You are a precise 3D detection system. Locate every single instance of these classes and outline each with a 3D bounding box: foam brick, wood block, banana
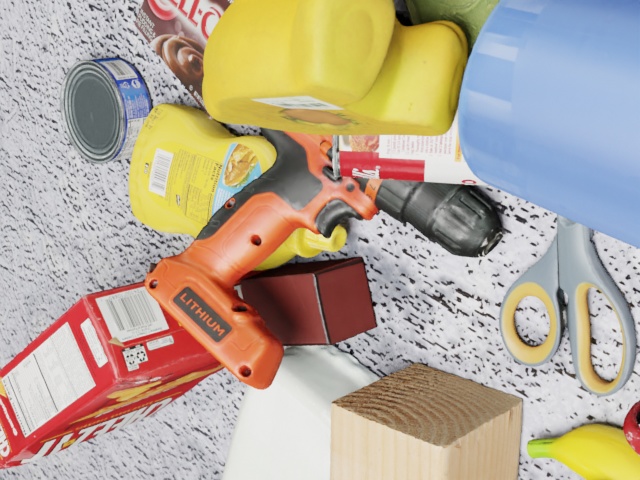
[{"bbox_3d":[-0.009,0.045,0.751,0.078,0.052,0.051,-6,97,45],"label":"foam brick"},{"bbox_3d":[0.066,0.199,0.697,0.090,0.090,0.206,15,112,40],"label":"wood block"},{"bbox_3d":[0.201,0.173,0.600,0.198,0.037,0.070,51,150,23],"label":"banana"}]

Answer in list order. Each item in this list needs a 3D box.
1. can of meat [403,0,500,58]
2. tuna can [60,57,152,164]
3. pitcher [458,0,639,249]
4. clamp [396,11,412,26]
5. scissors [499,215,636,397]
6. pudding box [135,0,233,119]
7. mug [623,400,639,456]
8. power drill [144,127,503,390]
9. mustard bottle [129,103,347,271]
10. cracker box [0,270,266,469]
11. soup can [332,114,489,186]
[{"bbox_3d":[0.091,-0.144,0.577,0.058,0.083,0.102,-23,86,45],"label":"can of meat"},{"bbox_3d":[-0.176,-0.107,0.881,0.086,0.033,0.086,15,112,41],"label":"tuna can"},{"bbox_3d":[0.190,-0.035,0.475,0.243,0.144,0.149,23,109,33],"label":"pitcher"},{"bbox_3d":[0.007,-0.181,0.633,0.164,0.036,0.210,-31,85,0],"label":"clamp"},{"bbox_3d":[0.134,-0.006,0.624,0.096,0.016,0.202,-11,94,45],"label":"scissors"},{"bbox_3d":[-0.079,-0.158,0.769,0.113,0.039,0.090,49,130,22],"label":"pudding box"},{"bbox_3d":[0.208,0.117,0.541,0.117,0.081,0.093,35,124,32],"label":"mug"},{"bbox_3d":[-0.004,0.001,0.674,0.185,0.057,0.187,40,89,22],"label":"power drill"},{"bbox_3d":[-0.057,-0.031,0.771,0.192,0.058,0.096,24,106,37],"label":"mustard bottle"},{"bbox_3d":[-0.148,0.096,0.822,0.214,0.163,0.072,-36,74,43],"label":"cracker box"},{"bbox_3d":[0.061,-0.067,0.609,0.102,0.068,0.068,4,108,6],"label":"soup can"}]
